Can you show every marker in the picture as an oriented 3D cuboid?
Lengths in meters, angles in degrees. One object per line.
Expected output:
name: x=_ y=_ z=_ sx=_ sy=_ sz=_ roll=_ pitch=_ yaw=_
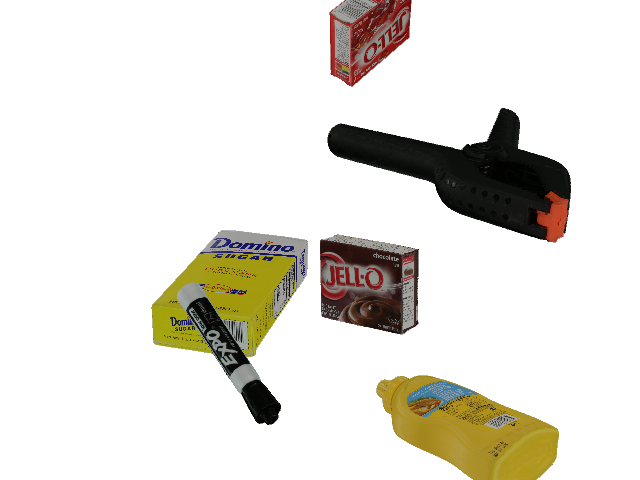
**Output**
marker: x=-0.061 y=0.074 z=0.705 sx=0.020 sy=0.020 sz=0.121 roll=0 pitch=40 yaw=-41

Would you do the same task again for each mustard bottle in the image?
mustard bottle: x=0.126 y=0.175 z=1.030 sx=0.096 sy=0.058 sz=0.192 roll=-16 pitch=25 yaw=-39

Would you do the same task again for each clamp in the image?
clamp: x=0.105 y=-0.052 z=0.769 sx=0.164 sy=0.036 sz=0.210 roll=-6 pitch=25 yaw=-14

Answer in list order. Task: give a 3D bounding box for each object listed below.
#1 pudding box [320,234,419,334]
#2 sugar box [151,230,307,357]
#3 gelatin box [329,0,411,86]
pudding box: x=0.052 y=0.046 z=1.162 sx=0.114 sy=0.090 sz=0.039 roll=9 pitch=18 yaw=35
sugar box: x=-0.078 y=0.043 z=0.977 sx=0.093 sy=0.048 sz=0.176 roll=7 pitch=26 yaw=12
gelatin box: x=0.047 y=-0.193 z=0.962 sx=0.030 sy=0.073 sz=0.089 roll=34 pitch=59 yaw=24
